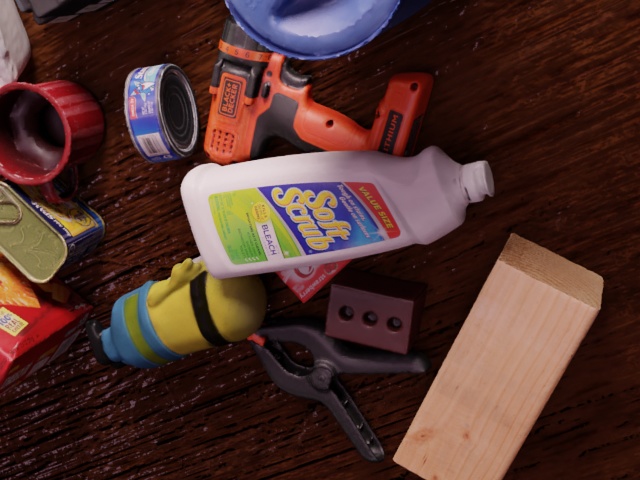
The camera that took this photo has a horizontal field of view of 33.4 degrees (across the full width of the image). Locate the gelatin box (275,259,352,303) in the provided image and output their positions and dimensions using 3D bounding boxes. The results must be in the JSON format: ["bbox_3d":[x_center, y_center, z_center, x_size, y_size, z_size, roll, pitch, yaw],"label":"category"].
[{"bbox_3d":[-0.006,0.001,0.964,0.089,0.030,0.073,-42,90,23],"label":"gelatin box"}]

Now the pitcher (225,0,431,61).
[{"bbox_3d":[0.035,-0.209,0.777,0.149,0.242,0.145,38,112,4],"label":"pitcher"}]

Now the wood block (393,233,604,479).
[{"bbox_3d":[0.153,0.111,0.912,0.090,0.090,0.206,27,111,8],"label":"wood block"}]

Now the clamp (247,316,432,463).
[{"bbox_3d":[0.009,0.132,0.991,0.171,0.039,0.120,21,105,16],"label":"clamp"}]

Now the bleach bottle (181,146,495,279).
[{"bbox_3d":[0.016,-0.034,0.873,0.251,0.068,0.102,-11,106,24],"label":"bleach bottle"}]

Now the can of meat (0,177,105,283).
[{"bbox_3d":[-0.264,-0.018,1.010,0.102,0.083,0.057,43,113,2],"label":"can of meat"}]

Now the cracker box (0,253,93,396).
[{"bbox_3d":[-0.342,0.043,1.009,0.214,0.164,0.072,39,110,4],"label":"cracker box"}]

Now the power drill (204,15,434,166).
[{"bbox_3d":[-0.002,-0.132,0.913,0.188,0.057,0.184,20,113,14],"label":"power drill"}]

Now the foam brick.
[{"bbox_3d":[0.050,0.063,0.951,0.078,0.051,0.053,11,108,14],"label":"foam brick"}]

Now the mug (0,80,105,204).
[{"bbox_3d":[-0.249,-0.092,0.986,0.093,0.081,0.117,-10,101,20],"label":"mug"}]

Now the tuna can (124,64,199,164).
[{"bbox_3d":[-0.139,-0.112,0.944,0.034,0.086,0.086,-7,103,17],"label":"tuna can"}]
